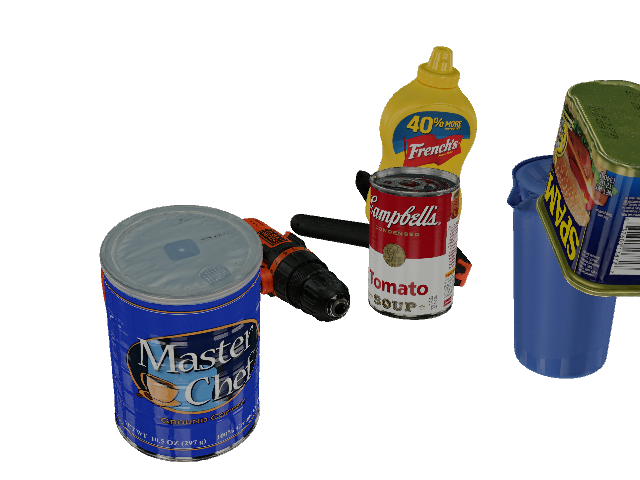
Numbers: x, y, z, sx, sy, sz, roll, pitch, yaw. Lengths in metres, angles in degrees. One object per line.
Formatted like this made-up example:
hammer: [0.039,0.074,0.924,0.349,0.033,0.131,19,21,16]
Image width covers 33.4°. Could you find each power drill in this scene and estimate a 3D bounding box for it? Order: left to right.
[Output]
power drill: [-0.088,0.044,0.954,0.187,0.057,0.185,-15,26,-27]

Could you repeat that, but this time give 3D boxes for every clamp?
clamp: [0.078,-0.004,1.266,0.210,0.036,0.164,35,41,25]

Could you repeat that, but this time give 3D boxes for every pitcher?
pitcher: [0.291,0.029,1.226,0.149,0.243,0.144,5,25,16]

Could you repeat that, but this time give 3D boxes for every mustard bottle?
mustard bottle: [0.105,-0.099,1.065,0.096,0.192,0.058,3,27,-11]

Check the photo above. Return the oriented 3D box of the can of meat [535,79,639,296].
can of meat: [0.165,-0.032,0.606,0.057,0.084,0.102,1,37,-5]

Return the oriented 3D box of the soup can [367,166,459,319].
soup can: [0.070,0.001,0.815,0.068,0.102,0.068,0,20,0]

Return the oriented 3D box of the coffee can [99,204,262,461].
coffee can: [-0.091,0.062,0.714,0.103,0.140,0.103,2,35,-1]
